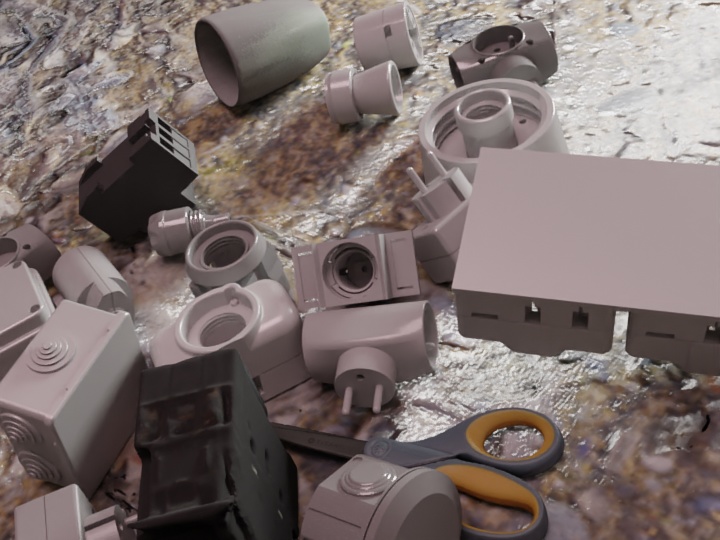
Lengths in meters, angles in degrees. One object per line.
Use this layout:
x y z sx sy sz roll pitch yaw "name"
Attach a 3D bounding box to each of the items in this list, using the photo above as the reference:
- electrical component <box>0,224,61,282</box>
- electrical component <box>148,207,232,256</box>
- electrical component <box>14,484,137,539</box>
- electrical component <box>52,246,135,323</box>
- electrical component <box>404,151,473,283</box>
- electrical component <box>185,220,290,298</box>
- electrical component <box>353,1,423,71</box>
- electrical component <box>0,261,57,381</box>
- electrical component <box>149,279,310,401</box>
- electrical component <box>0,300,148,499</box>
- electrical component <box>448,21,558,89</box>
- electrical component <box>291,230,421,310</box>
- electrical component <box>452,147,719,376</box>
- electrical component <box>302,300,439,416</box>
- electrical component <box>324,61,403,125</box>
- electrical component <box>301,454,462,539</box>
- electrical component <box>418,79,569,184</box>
-0.284 -0.001 0.835 0.079 0.044 0.077 21 55 37 "electrical component"
-0.127 -0.032 0.814 0.061 0.035 0.035 -11 42 5 "electrical component"
-0.149 0.157 0.608 0.077 0.047 0.065 -22 41 -2 "electrical component"
-0.188 0.020 0.776 0.043 0.043 0.081 -33 43 -15 "electrical component"
0.060 -0.042 0.709 0.066 0.076 0.047 -41 10 -22 "electrical component"
-0.086 0.003 0.743 0.058 0.057 0.078 4 46 26 "electrical component"
0.024 -0.196 0.919 0.047 0.055 0.055 -11 42 16 "electrical component"
-0.266 0.054 0.759 0.113 0.057 0.078 -29 42 -10 "electrical component"
-0.082 0.051 0.688 0.095 0.059 0.053 -27 41 -8 "electrical component"
-0.176 0.078 0.667 0.048 0.099 0.099 15 51 17 "electrical component"
0.118 -0.154 0.841 0.077 0.044 0.079 -21 41 -1 "electrical component"
0.000 0.000 0.705 0.081 0.042 0.064 -7 -1 13 "electrical component"
0.156 -0.005 0.625 0.186 0.060 0.105 6 55 13 "electrical component"
0.005 0.057 0.657 0.077 0.044 0.079 -7 43 15 "electrical component"
0.003 -0.144 0.876 0.055 0.045 0.045 -7 43 15 "electrical component"
0.012 0.135 0.544 0.051 0.080 0.080 11 49 38 "electrical component"
0.094 -0.095 0.775 0.108 0.060 0.108 -11 42 10 "electrical component"
